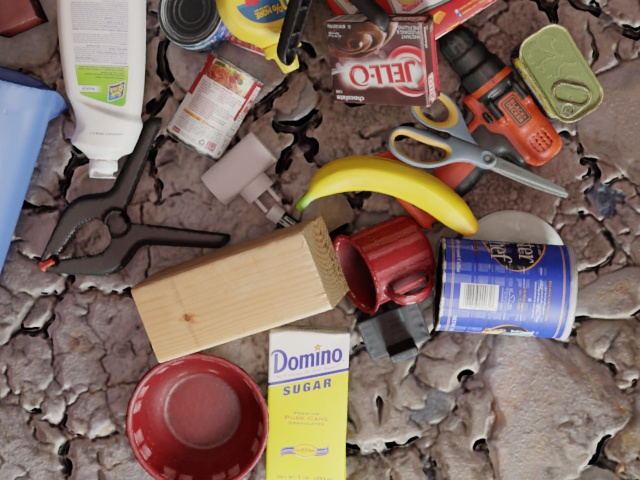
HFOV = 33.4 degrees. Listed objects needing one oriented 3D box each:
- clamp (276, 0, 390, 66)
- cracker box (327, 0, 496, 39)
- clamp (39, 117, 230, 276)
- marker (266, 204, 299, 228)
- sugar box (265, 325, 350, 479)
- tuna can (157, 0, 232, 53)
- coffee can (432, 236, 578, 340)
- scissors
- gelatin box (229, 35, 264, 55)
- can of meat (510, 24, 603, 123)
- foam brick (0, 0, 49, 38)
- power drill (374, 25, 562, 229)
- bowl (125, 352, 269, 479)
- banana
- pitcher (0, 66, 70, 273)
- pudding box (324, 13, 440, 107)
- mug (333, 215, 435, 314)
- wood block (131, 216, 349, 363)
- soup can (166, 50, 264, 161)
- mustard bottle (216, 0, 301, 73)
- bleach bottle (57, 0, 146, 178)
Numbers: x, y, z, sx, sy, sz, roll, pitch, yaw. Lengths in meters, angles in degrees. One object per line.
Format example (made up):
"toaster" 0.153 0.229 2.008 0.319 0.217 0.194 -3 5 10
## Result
"clamp" 0.007 -0.268 1.077 0.120 0.039 0.171 -6 87 14
"cracker box" 0.073 -0.306 1.116 0.164 0.072 0.213 -29 95 38
"clamp" -0.226 -0.031 1.201 0.210 0.036 0.164 -23 91 2
"marker" -0.008 0.002 1.209 0.121 0.020 0.020 36 95 -2
"sugar box" -0.014 0.187 1.215 0.093 0.048 0.176 1 97 1
"tuna can" -0.133 -0.249 1.163 0.086 0.033 0.086 0 89 22
"coffee can" 0.196 0.051 1.146 0.140 0.103 0.103 4 96 2
"scissors" 0.171 -0.106 1.136 0.201 0.016 0.096 8 79 -7
"gelatin box" -0.052 -0.248 1.178 0.073 0.030 0.089 20 96 -1
"can of meat" 0.252 -0.178 1.152 0.057 0.084 0.102 -33 94 4
"foam brick" -0.342 -0.268 1.171 0.051 0.053 0.078 -23 96 3
"power drill" 0.144 -0.118 1.174 0.188 0.057 0.184 -40 91 6
"bowl" -0.136 0.202 1.214 0.162 0.055 0.162 0 96 1
"banana" 0.075 -0.052 1.137 0.198 0.037 0.070 9 107 3
"pitcher" -0.387 -0.073 1.154 0.149 0.144 0.243 19 99 15
"pudding box" 0.066 -0.188 1.106 0.114 0.039 0.090 8 120 31
"mug" 0.078 0.029 1.158 0.081 0.117 0.093 -23 130 -21
"wood block" -0.086 0.053 1.157 0.206 0.090 0.091 -18 97 17
"soup can" -0.115 -0.146 1.171 0.068 0.068 0.102 31 96 -2
"mustard bottle" -0.067 -0.267 1.123 0.096 0.058 0.191 -29 103 -26
"bleach bottle" -0.242 -0.193 1.161 0.102 0.068 0.251 2 92 0
